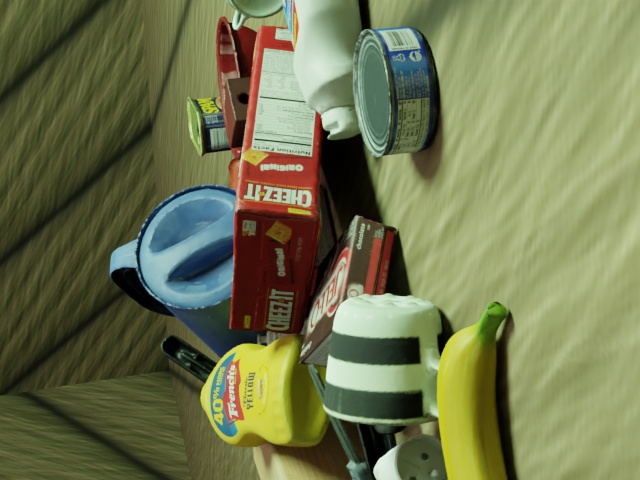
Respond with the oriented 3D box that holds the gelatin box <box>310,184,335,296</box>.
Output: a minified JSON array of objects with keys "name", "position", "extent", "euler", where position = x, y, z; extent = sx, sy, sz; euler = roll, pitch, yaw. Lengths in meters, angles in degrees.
[{"name":"gelatin box","position":[-0.007,0.001,1.045],"extent":[0.073,0.030,0.089],"euler":[113,147,-65]}]

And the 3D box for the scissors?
[{"name":"scissors","position":[0.043,0.196,0.841],"extent":[0.096,0.016,0.202],"euler":[26,140,60]}]

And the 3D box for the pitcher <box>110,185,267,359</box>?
[{"name":"pitcher","position":[-0.103,0.055,1.127],"extent":[0.149,0.145,0.242],"euler":[38,167,26]}]

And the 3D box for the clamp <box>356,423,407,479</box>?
[{"name":"clamp","position":[0.038,0.121,0.887],"extent":[0.120,0.039,0.171],"euler":[100,155,-54]}]

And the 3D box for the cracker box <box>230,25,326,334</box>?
[{"name":"cracker box","position":[-0.032,-0.052,0.919],"extent":[0.164,0.072,0.213],"euler":[98,176,-52]}]

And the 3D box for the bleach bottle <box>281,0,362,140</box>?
[{"name":"bleach bottle","position":[-0.003,-0.205,0.836],"extent":[0.103,0.068,0.251],"euler":[137,122,-77]}]

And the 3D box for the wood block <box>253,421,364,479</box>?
[{"name":"wood block","position":[-0.001,0.228,1.006],"extent":[0.206,0.090,0.090],"euler":[-120,26,-61]}]

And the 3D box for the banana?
[{"name":"banana","position":[0.098,0.138,0.631],"extent":[0.070,0.037,0.198],"euler":[147,115,-79]}]

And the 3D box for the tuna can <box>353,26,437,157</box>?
[{"name":"tuna can","position":[0.050,-0.100,0.718],"extent":[0.086,0.033,0.086],"euler":[173,90,-78]}]

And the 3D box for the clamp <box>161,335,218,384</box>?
[{"name":"clamp","position":[-0.078,0.177,1.180],"extent":[0.165,0.036,0.209],"euler":[18,156,45]}]

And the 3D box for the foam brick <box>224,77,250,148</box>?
[{"name":"foam brick","position":[-0.055,-0.131,1.073],"extent":[0.051,0.078,0.053],"euler":[104,156,-62]}]

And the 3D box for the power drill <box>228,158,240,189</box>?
[{"name":"power drill","position":[-0.071,-0.018,1.261],"extent":[0.188,0.057,0.184],"euler":[162,99,-77]}]

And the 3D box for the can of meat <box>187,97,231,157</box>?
[{"name":"can of meat","position":[-0.116,-0.146,1.330],"extent":[0.102,0.083,0.057],"euler":[-124,29,-64]}]

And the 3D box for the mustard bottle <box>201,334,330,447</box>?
[{"name":"mustard bottle","position":[-0.059,0.143,0.990],"extent":[0.192,0.058,0.096],"euler":[-17,67,56]}]

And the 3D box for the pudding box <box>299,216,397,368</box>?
[{"name":"pudding box","position":[0.021,0.045,0.836],"extent":[0.114,0.039,0.090],"euler":[121,164,-63]}]

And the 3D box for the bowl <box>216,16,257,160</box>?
[{"name":"bowl","position":[-0.077,-0.173,1.200],"extent":[0.162,0.055,0.162],"euler":[173,90,-78]}]
